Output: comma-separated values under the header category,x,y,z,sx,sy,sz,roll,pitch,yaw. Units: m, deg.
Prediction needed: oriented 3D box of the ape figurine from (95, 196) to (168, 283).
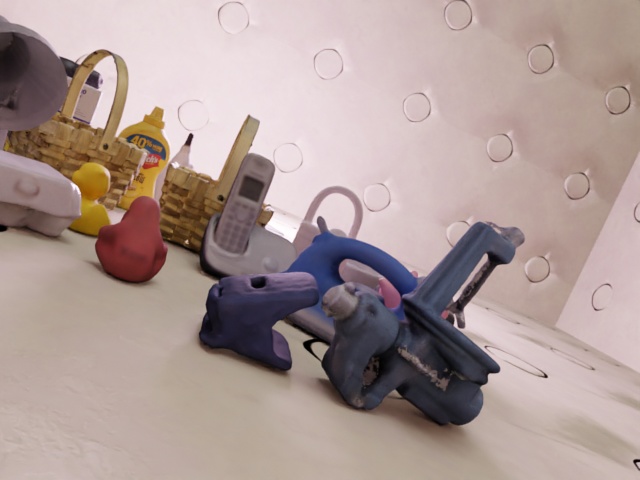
category,x,y,z,sx,sy,sz,roll,pitch,yaw
ape figurine,-0.201,-0.004,0.630,0.078,0.092,0.076,22,5,-16

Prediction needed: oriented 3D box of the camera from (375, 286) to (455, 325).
category,x,y,z,sx,sy,sz,roll,pitch,yaw
camera,0.155,0.115,1.000,0.137,0.101,0.143,23,5,-11

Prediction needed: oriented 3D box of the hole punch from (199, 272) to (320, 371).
category,x,y,z,sx,sy,sz,roll,pitch,yaw
hole punch,-0.060,0.064,0.566,0.101,0.091,0.108,23,5,-12

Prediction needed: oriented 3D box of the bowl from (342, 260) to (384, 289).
category,x,y,z,sx,sy,sz,roll,pitch,yaw
bowl,0.051,0.074,1.106,0.167,0.075,0.167,24,5,-2

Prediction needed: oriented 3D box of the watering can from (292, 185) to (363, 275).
category,x,y,z,sx,sy,sz,roll,pitch,yaw
watering can,0.011,0.004,0.953,0.101,0.194,0.172,21,6,-31

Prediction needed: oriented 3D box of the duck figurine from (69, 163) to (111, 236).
category,x,y,z,sx,sy,sz,roll,pitch,yaw
duck figurine,-0.305,-0.059,0.757,0.104,0.086,0.078,28,6,43

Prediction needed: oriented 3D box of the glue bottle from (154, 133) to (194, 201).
category,x,y,z,sx,sy,sz,roll,pitch,yaw
glue bottle,-0.294,-0.140,1.180,0.037,0.173,0.078,27,5,31

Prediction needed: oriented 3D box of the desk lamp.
category,x,y,z,sx,sy,sz,roll,pitch,yaw
desk lamp,-0.420,-0.176,0.714,0.202,0.213,0.118,28,6,42

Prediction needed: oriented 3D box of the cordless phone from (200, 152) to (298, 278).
category,x,y,z,sx,sy,sz,roll,pitch,yaw
cordless phone,-0.085,-0.023,0.841,0.148,0.185,0.094,22,5,-26

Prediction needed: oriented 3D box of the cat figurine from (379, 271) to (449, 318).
category,x,y,z,sx,sy,sz,roll,pitch,yaw
cat figurine,0.137,0.108,0.887,0.128,0.118,0.067,24,5,-2

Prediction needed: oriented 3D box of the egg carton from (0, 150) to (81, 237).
category,x,y,z,sx,sy,sz,roll,pitch,yaw
egg carton,-0.348,-0.057,0.636,0.107,0.069,0.151,28,6,41

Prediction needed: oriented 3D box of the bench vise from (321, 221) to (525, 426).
category,x,y,z,sx,sy,sz,roll,pitch,yaw
bench vise,0.114,0.071,0.561,0.208,0.220,0.121,20,6,-42

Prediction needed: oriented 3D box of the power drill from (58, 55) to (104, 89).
category,x,y,z,sx,sy,sz,roll,pitch,yaw
power drill,-0.558,-0.269,1.100,0.230,0.208,0.075,23,5,-9

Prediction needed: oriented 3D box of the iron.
category,x,y,z,sx,sy,sz,roll,pitch,yaw
iron,0.067,0.076,0.755,0.257,0.141,0.119,25,5,19
